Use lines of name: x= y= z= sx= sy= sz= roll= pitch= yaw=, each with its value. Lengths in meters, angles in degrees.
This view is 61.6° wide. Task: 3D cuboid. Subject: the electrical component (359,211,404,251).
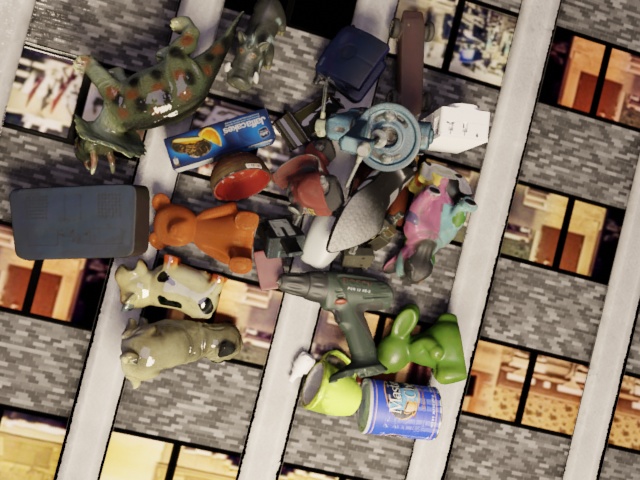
electrical component: x=0.113 y=-0.016 z=1.037 sx=0.045 sy=0.102 sz=0.078 roll=32 pitch=65 yaw=-13

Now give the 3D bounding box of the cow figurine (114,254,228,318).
cow figurine: x=-0.284 y=0.091 z=0.997 sx=0.195 sy=0.085 sz=0.127 roll=21 pitch=82 yaw=-7

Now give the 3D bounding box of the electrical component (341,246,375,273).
electrical component: x=0.074 y=0.034 z=1.036 sx=0.063 sy=0.094 sz=0.021 roll=1 pitch=54 yaw=-7

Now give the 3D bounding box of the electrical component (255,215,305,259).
electrical component: x=-0.065 y=0.004 z=0.982 sx=0.075 sy=0.119 sz=0.047 roll=-9 pitch=131 yaw=-27

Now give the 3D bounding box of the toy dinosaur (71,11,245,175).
toy dinosaur: x=-0.284 y=-0.263 z=0.956 sx=0.405 sy=0.131 sz=0.192 roll=-27 pitch=84 yaw=-2

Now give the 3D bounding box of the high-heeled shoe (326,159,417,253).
high-heeled shoe: x=0.089 y=-0.075 z=1.008 sx=0.249 sy=0.145 sz=0.086 roll=-41 pitch=104 yaw=-3

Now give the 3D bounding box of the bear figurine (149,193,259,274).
bear figurine: x=-0.216 y=-0.018 z=0.981 sx=0.196 sy=0.132 sz=0.120 roll=10 pitch=99 yaw=-13

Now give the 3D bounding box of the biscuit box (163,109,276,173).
biscuit box: x=-0.187 y=-0.187 z=1.015 sx=0.203 sy=0.059 sz=0.062 roll=-19 pitch=93 yaw=-6

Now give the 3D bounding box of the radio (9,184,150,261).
radio: x=-0.427 y=-0.031 z=0.966 sx=0.230 sy=0.073 sz=0.131 roll=-2 pitch=91 yaw=5

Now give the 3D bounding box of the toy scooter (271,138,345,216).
toy scooter: x=-0.029 y=-0.108 z=1.008 sx=0.135 sy=0.075 sz=0.184 roll=-17 pitch=50 yaw=11

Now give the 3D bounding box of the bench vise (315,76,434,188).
bench vise: x=0.079 y=-0.184 z=0.934 sx=0.224 sy=0.240 sz=0.128 roll=20 pitch=116 yaw=11

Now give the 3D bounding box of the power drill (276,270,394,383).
power drill: x=0.037 y=0.157 z=0.999 sx=0.232 sy=0.086 sz=0.207 roll=0 pitch=62 yaw=-25

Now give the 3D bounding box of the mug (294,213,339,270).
mug: x=-0.002 y=-0.003 z=1.030 sx=0.109 sy=0.081 sz=0.107 roll=27 pitch=92 yaw=-1

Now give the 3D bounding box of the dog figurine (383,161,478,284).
dog figurine: x=0.201 y=-0.020 z=1.047 sx=0.108 sy=0.192 sz=0.219 roll=18 pitch=123 yaw=-10

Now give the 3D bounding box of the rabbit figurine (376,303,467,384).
rabbit figurine: x=0.186 y=0.206 z=1.037 sx=0.170 sy=0.121 sz=0.159 roll=-8 pitch=88 yaw=8

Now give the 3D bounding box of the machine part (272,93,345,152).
machine part: x=-0.020 y=-0.238 z=1.046 sx=0.139 sy=0.039 sz=0.084 roll=-34 pitch=89 yaw=-4

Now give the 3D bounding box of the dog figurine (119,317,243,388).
dog figurine: x=-0.242 y=0.190 z=0.961 sx=0.191 sy=0.172 sz=0.121 roll=-4 pitch=102 yaw=0

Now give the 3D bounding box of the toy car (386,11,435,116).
toy car: x=0.177 y=-0.344 z=1.060 sx=0.089 sy=0.053 sz=0.202 roll=-1 pitch=94 yaw=-11

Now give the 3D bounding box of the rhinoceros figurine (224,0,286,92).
rhinoceros figurine: x=-0.116 y=-0.362 z=0.998 sx=0.073 sy=0.112 sz=0.190 roll=23 pitch=80 yaw=-9

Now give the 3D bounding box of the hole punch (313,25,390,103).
hole punch: x=0.062 y=-0.342 z=1.032 sx=0.116 sy=0.092 sz=0.142 roll=35 pitch=90 yaw=-2
